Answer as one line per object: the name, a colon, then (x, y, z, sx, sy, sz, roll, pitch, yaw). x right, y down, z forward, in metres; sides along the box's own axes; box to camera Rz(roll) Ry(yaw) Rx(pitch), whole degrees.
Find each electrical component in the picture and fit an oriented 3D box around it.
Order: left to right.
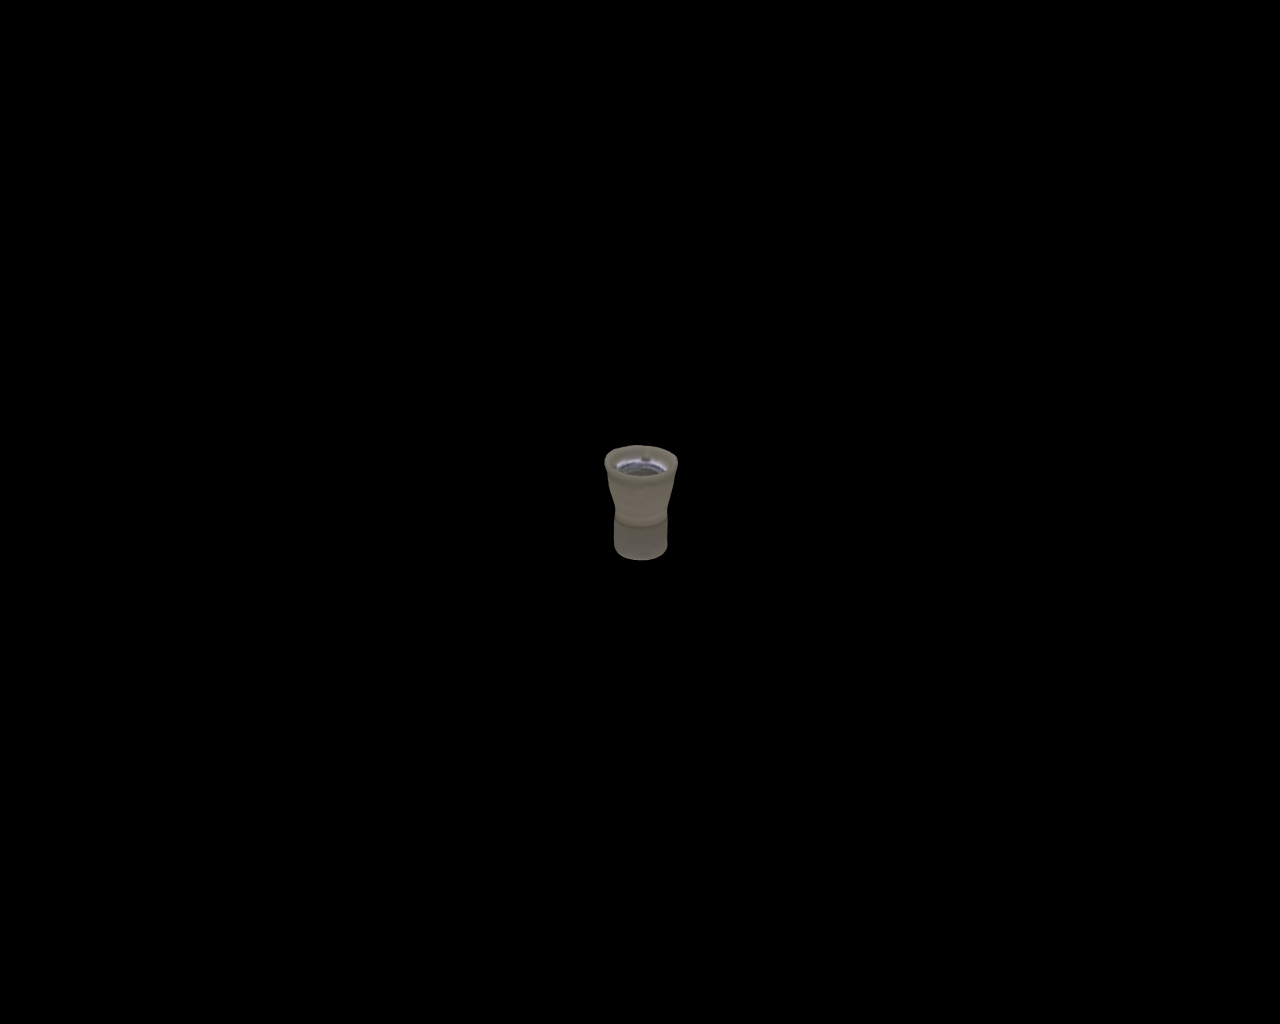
electrical component: (0.001, -0.003, 0.650, 0.044, 0.065, 0.044, 0, 27, 0)
